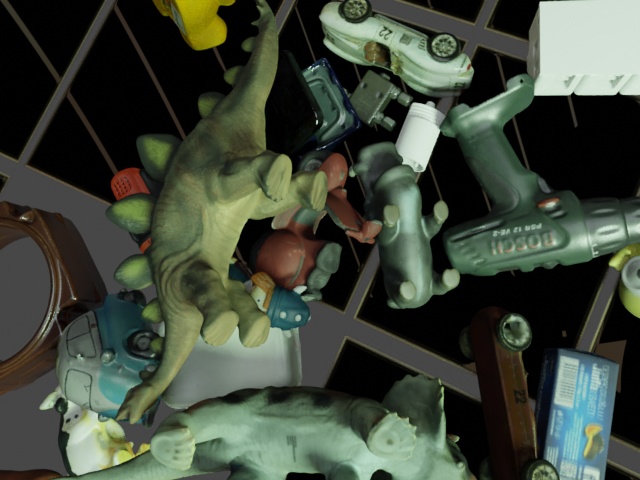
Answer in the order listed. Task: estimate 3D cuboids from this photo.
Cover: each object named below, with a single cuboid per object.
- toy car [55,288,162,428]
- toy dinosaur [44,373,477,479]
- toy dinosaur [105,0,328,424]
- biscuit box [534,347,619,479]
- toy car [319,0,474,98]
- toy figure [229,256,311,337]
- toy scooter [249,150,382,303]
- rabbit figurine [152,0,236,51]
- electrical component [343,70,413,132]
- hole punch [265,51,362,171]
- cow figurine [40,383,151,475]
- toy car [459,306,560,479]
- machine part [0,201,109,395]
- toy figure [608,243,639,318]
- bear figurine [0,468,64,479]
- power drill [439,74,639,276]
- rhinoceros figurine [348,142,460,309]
[{"bbox_3d":[-0.233,0.126,0.587,0.103,0.109,0.162,-3,37,-31],"label":"toy car"},{"bbox_3d":[-0.028,0.195,0.525,0.405,0.192,0.131,4,88,6],"label":"toy dinosaur"},{"bbox_3d":[-0.103,-0.056,0.537,0.199,0.105,0.471,14,73,27],"label":"toy dinosaur"},{"bbox_3d":[0.251,0.213,0.547,0.059,0.062,0.202,11,81,11],"label":"biscuit box"},{"bbox_3d":[0.091,-0.231,0.653,0.202,0.073,0.056,29,81,13],"label":"toy car"},{"bbox_3d":[-0.082,0.059,0.573,0.155,0.058,0.064,18,124,29],"label":"toy figure"},{"bbox_3d":[-0.001,-0.002,0.588,0.135,0.075,0.183,35,103,41],"label":"toy scooter"},{"bbox_3d":[-0.134,-0.359,0.688,0.173,0.162,0.122,-30,63,-16],"label":"rabbit figurine"},{"bbox_3d":[0.064,-0.177,0.665,0.094,0.021,0.063,36,101,18],"label":"electrical component"},{"bbox_3d":[-0.025,-0.154,0.656,0.116,0.092,0.142,-36,77,42],"label":"hole punch"},{"bbox_3d":[-0.271,0.217,0.627,0.098,0.068,0.167,-37,74,11],"label":"cow figurine"},{"bbox_3d":[0.190,0.167,0.541,0.053,0.089,0.202,1,69,-18],"label":"toy car"},{"bbox_3d":[-0.384,0.070,0.662,0.201,0.087,0.201,-32,75,2],"label":"machine part"},{"bbox_3d":[0.378,0.003,0.560,0.089,0.082,0.180,38,74,-29],"label":"toy figure"},{"bbox_3d":[-0.386,0.304,0.600,0.196,0.120,0.132,3,83,11],"label":"bear figurine"},{"bbox_3d":[0.233,-0.069,0.582,0.232,0.086,0.207,-22,78,22],"label":"power drill"},{"bbox_3d":[0.089,-0.017,0.599,0.073,0.112,0.190,-15,90,-12],"label":"rhinoceros figurine"}]
